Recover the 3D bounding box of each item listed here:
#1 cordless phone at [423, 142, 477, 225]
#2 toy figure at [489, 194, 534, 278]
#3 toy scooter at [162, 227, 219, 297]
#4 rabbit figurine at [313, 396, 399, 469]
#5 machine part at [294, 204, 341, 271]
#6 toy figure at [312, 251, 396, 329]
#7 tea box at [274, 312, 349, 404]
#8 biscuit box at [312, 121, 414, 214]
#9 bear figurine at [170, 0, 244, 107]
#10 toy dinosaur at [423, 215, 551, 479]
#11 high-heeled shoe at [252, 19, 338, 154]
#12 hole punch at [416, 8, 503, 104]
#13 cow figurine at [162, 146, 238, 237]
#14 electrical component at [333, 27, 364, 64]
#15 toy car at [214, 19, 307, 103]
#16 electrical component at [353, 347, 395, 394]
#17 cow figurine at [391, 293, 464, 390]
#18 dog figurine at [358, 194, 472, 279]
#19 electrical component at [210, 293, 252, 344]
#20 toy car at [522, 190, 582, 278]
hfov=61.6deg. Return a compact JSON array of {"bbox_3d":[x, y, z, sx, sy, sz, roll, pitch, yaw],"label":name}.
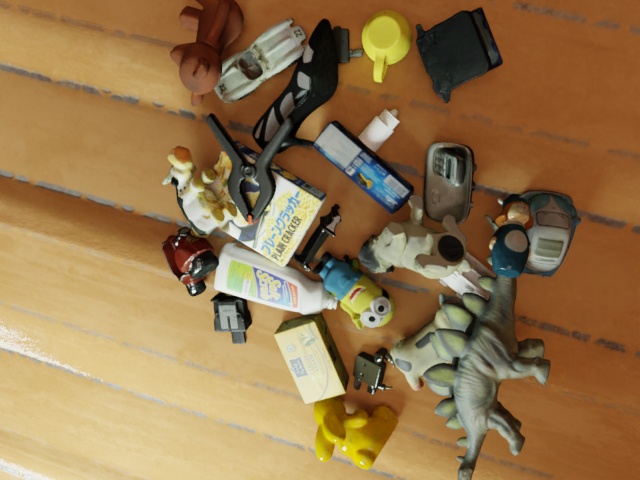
[{"bbox_3d":[0.230,-0.090,0.923,0.089,0.184,0.146,2,105,6],"label":"cordless phone"},{"bbox_3d":[0.323,-0.014,0.895,0.064,0.058,0.154,26,67,-24],"label":"toy figure"},{"bbox_3d":[-0.271,0.029,1.092,0.135,0.075,0.184,57,149,13],"label":"toy scooter"},{"bbox_3d":[0.051,0.394,1.118,0.173,0.162,0.121,38,122,18],"label":"rabbit figurine"},{"bbox_3d":[-0.002,-0.003,1.048,0.039,0.084,0.139,29,109,-18],"label":"machine part"},{"bbox_3d":[0.071,0.095,1.059,0.180,0.089,0.082,40,125,8],"label":"toy figure"},{"bbox_3d":[-0.015,0.243,1.120,0.098,0.068,0.169,-22,100,16],"label":"tea box"},{"bbox_3d":[0.083,-0.136,1.003,0.202,0.063,0.059,41,108,-2],"label":"biscuit box"},{"bbox_3d":[-0.216,-0.345,0.944,0.132,0.120,0.196,25,66,-5],"label":"bear figurine"},{"bbox_3d":[0.292,0.200,0.940,0.199,0.105,0.471,15,91,9],"label":"toy dinosaur"},{"bbox_3d":[-0.052,-0.278,0.990,0.145,0.086,0.248,20,105,33],"label":"high-heeled shoe"},{"bbox_3d":[0.240,-0.324,0.921,0.116,0.092,0.142,-15,106,44],"label":"hole punch"},{"bbox_3d":[-0.239,-0.089,1.008,0.098,0.068,0.167,-29,96,36],"label":"cow figurine"},{"bbox_3d":[0.033,-0.354,0.977,0.094,0.021,0.063,2,104,11],"label":"electrical component"},{"bbox_3d":[-0.113,-0.329,0.995,0.202,0.056,0.073,-29,97,17],"label":"toy car"},{"bbox_3d":[0.113,0.272,1.117,0.078,0.045,0.102,15,106,37],"label":"electrical component"},{"bbox_3d":[0.228,0.191,1.049,0.195,0.085,0.127,-34,104,12],"label":"cow figurine"},{"bbox_3d":[0.167,0.031,0.980,0.121,0.190,0.172,-36,77,-26],"label":"dog figurine"},{"bbox_3d":[-0.187,0.172,1.147,0.075,0.048,0.119,1,103,12],"label":"electrical component"},{"bbox_3d":[0.395,-0.004,0.955,0.109,0.103,0.161,10,104,9],"label":"toy car"}]
